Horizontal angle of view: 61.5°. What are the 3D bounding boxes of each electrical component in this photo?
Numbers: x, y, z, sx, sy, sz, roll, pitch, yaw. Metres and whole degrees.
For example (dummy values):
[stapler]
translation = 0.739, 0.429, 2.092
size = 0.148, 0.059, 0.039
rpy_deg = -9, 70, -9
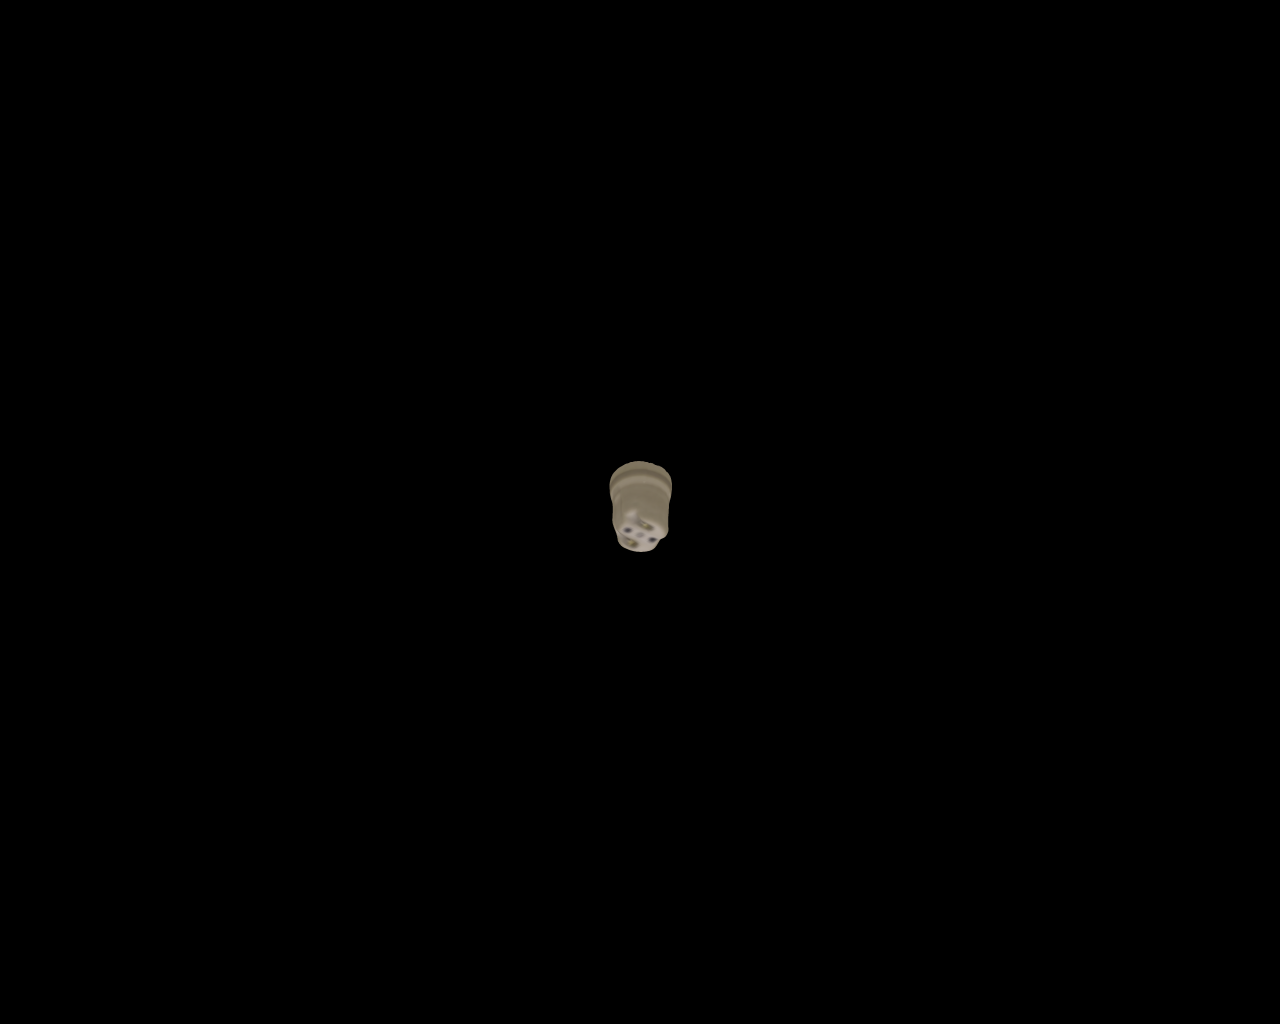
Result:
[electrical component]
translation = 0.001, -0.003, 0.650
size = 0.040, 0.046, 0.040
rpy_deg = 0, -41, 0
